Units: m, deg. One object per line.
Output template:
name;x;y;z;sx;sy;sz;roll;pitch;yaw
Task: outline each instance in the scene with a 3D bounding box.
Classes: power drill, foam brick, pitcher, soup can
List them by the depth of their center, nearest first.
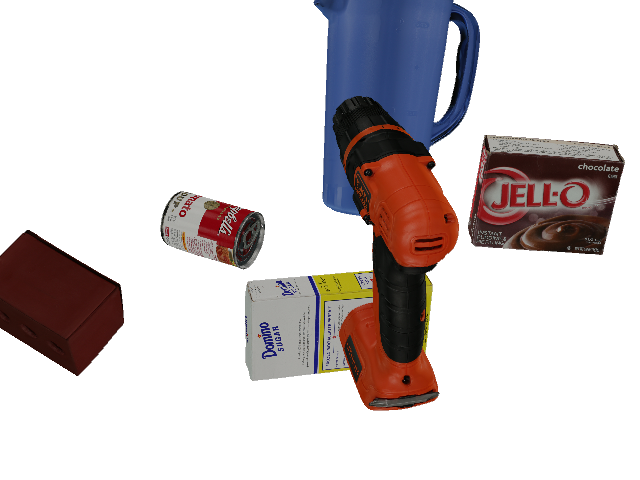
foam brick;-0.175;0.041;0.697;0.078;0.051;0.053;28;-32;14
power drill;0.044;0.010;0.750;0.057;0.188;0.184;-8;34;-9
pitcher;0.075;-0.150;1.149;0.149;0.243;0.144;9;10;25
soup can;-0.124;-0.013;1.232;0.102;0.068;0.068;16;6;22

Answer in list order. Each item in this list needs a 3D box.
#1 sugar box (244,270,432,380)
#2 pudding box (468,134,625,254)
sugar box;0.016;0.079;1.030;0.176;0.093;0.048;-3;28;-10
pudding box;0.185;-0.038;0.882;0.113;0.090;0.039;3;34;-1
